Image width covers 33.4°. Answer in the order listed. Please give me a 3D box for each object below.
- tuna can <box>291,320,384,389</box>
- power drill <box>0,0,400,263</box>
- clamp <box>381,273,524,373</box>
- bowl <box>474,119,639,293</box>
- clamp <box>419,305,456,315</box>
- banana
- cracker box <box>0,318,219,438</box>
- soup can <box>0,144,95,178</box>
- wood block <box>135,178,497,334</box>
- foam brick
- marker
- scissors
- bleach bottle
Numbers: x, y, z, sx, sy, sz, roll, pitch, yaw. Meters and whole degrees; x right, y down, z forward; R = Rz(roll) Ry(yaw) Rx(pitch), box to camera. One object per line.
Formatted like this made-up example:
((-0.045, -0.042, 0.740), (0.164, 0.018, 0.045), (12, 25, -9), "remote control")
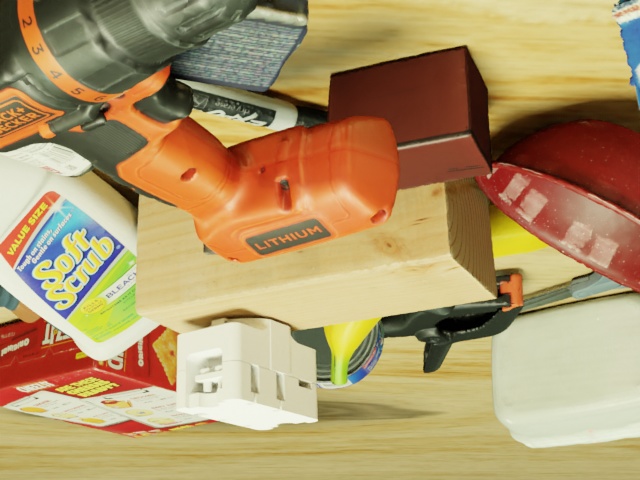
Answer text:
((0.008, 0.077, 0.866), (0.086, 0.086, 0.033), (-6, 159, 13), "tuna can")
((-0.050, -0.052, 0.425), (0.185, 0.057, 0.187), (-13, 153, 37), "power drill")
((0.087, 0.069, 0.914), (0.164, 0.036, 0.210), (13, 155, -26), "clamp")
((0.171, -0.022, 0.611), (0.162, 0.055, 0.162), (31, 174, 3), "bowl")
((0.009, 0.029, 0.797), (0.171, 0.039, 0.120), (13, 172, -4), "clamp")
((0.076, 0.019, 0.723), (0.198, 0.037, 0.069), (-32, 126, -2), "banana")
((-0.187, 0.125, 1.000), (0.164, 0.072, 0.213), (-16, 152, 32), "cracker box")
((-0.153, -0.075, 0.508), (0.102, 0.068, 0.069), (18, 151, -40), "soup can")
((-0.005, 0.000, 0.670), (0.206, 0.090, 0.090), (-11, 156, 23), "wood block")
((0.048, -0.061, 0.570), (0.078, 0.051, 0.053), (-9, 158, 19), "foam brick")
((-0.044, -0.074, 0.579), (0.120, 0.020, 0.020), (12, 155, -29), "marker")
((0.211, 0.031, 0.851), (0.202, 0.016, 0.096), (-14, 153, 29), "scissors")
((-0.175, -0.004, 0.663), (0.102, 0.068, 0.250), (-36, 150, 3), "bleach bottle")
